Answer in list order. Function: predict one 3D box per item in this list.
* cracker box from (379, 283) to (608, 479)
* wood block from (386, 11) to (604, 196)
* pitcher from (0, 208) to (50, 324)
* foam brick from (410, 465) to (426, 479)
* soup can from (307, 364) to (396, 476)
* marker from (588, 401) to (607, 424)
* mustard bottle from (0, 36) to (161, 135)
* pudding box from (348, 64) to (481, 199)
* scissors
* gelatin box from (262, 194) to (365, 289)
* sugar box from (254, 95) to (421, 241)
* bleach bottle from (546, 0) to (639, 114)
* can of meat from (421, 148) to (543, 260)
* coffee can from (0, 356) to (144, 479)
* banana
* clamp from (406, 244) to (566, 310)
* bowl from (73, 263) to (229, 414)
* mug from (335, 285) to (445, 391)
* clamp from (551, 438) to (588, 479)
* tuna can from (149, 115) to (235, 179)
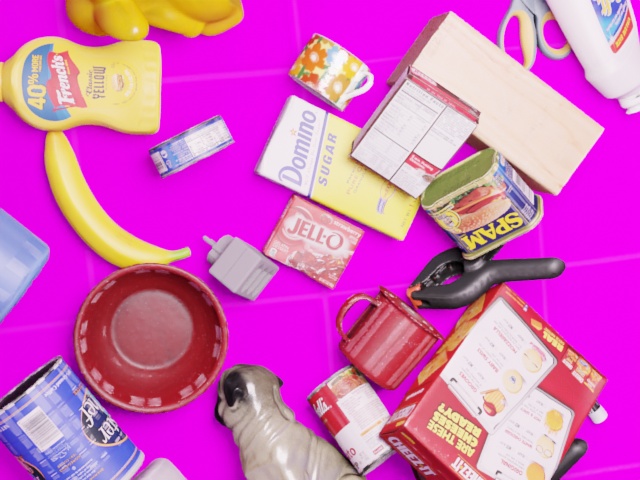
[{"bbox_3d":[0.187,0.178,1.139,0.164,0.072,0.213,43,60,-4],"label":"cracker box"},{"bbox_3d":[0.184,-0.145,1.141,0.206,0.091,0.090,35,91,-10],"label":"wood block"},{"bbox_3d":[-0.404,-0.011,1.069,0.242,0.149,0.145,37,75,-13],"label":"pitcher"},{"bbox_3d":[0.123,0.234,1.196,0.051,0.053,0.078,-22,99,-5],"label":"foam brick"},{"bbox_3d":[0.042,0.194,1.154,0.068,0.068,0.102,-36,75,-2],"label":"soup can"},{"bbox_3d":[0.289,0.160,1.226,0.020,0.020,0.121,-38,100,-2],"label":"marker"},{"bbox_3d":[-0.260,-0.160,1.096,0.191,0.058,0.096,1,90,-7],"label":"mustard bottle"},{"bbox_3d":[0.096,-0.109,1.090,0.090,0.039,0.114,33,121,-7],"label":"pudding box"},{"bbox_3d":[0.237,-0.282,1.170,0.096,0.016,0.202,2,96,-9],"label":"scissors"},{"bbox_3d":[-0.008,0.001,1.163,0.089,0.030,0.073,28,92,-10],"label":"gelatin box"},{"bbox_3d":[0.027,-0.077,1.150,0.176,0.048,0.093,24,90,-11],"label":"sugar box"},{"bbox_3d":[0.296,-0.256,1.153,0.102,0.068,0.251,-41,108,-34],"label":"bleach bottle"},{"bbox_3d":[0.168,-0.039,1.121,0.102,0.057,0.084,-29,119,30],"label":"can of meat"},{"bbox_3d":[-0.267,0.207,1.115,0.103,0.103,0.140,-38,100,-2],"label":"coffee can"},{"bbox_3d":[-0.231,-0.028,1.129,0.197,0.037,0.069,44,72,-11],"label":"banana"},{"bbox_3d":[0.175,0.021,1.170,0.171,0.120,0.039,-19,125,12],"label":"clamp"},{"bbox_3d":[-0.179,0.100,1.138,0.162,0.055,0.162,-1,97,-8],"label":"bowl"},{"bbox_3d":[0.066,0.102,1.152,0.117,0.093,0.081,36,96,-28],"label":"mug"},{"bbox_3d":[0.221,0.309,1.216,0.210,0.036,0.164,-8,112,-4],"label":"clamp"},{"bbox_3d":[-0.133,-0.097,1.107,0.086,0.086,0.034,-27,98,-4],"label":"tuna can"}]
